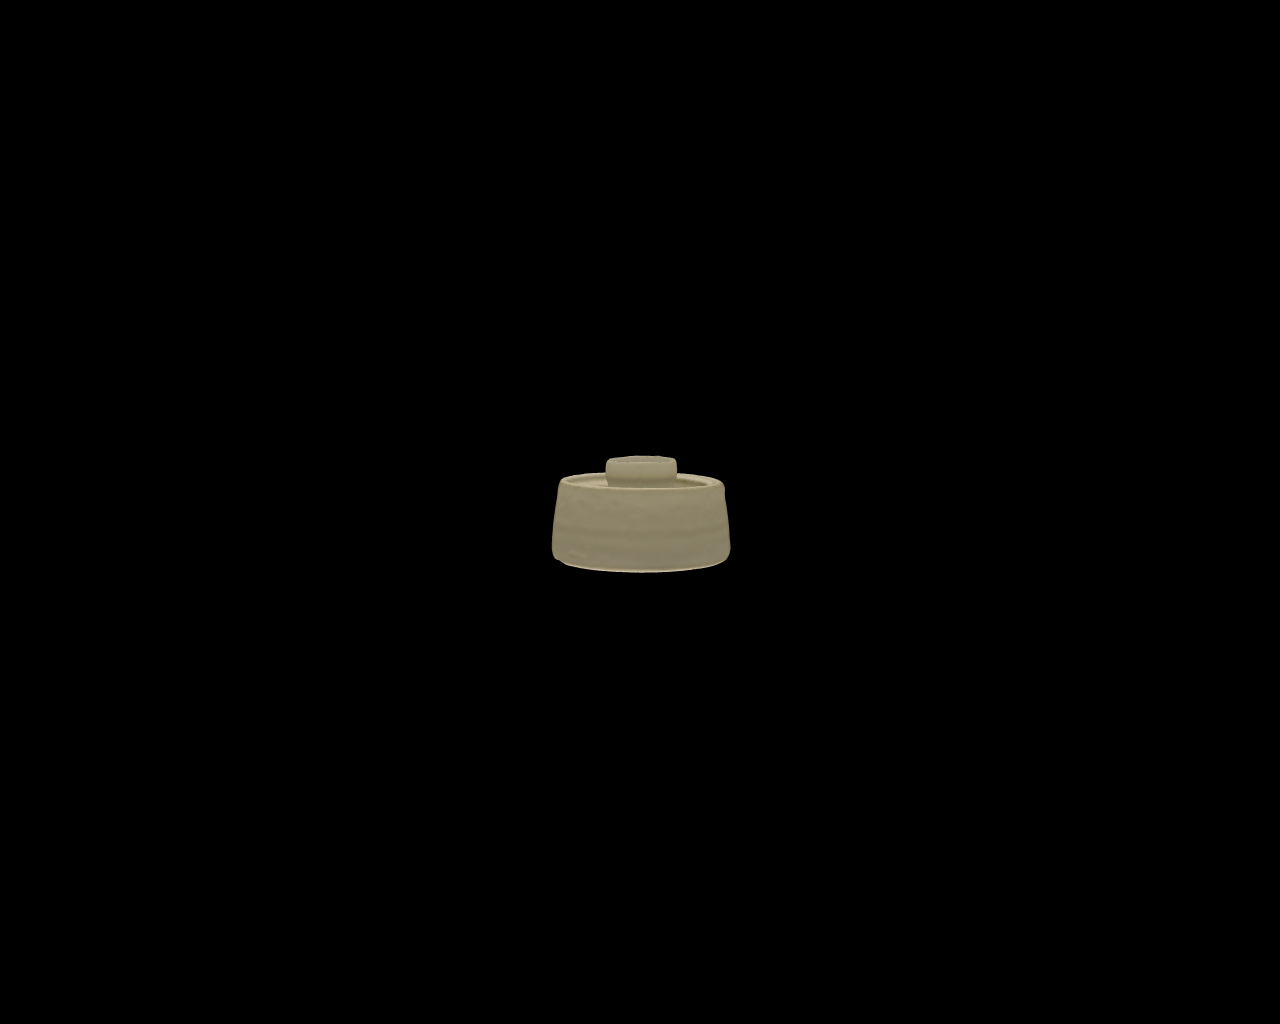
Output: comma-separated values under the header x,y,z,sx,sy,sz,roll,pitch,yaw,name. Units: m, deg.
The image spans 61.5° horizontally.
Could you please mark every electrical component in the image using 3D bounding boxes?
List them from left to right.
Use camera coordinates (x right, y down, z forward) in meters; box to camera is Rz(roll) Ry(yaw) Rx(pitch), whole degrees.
x,y,z,sx,sy,sz,roll,pitch,yaw,name
0.001,-0.003,0.650,0.108,0.060,0.108,0,7,0,electrical component
